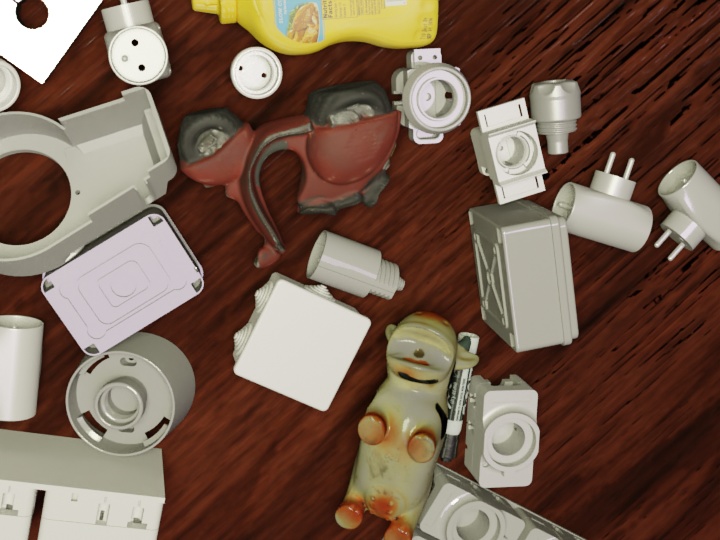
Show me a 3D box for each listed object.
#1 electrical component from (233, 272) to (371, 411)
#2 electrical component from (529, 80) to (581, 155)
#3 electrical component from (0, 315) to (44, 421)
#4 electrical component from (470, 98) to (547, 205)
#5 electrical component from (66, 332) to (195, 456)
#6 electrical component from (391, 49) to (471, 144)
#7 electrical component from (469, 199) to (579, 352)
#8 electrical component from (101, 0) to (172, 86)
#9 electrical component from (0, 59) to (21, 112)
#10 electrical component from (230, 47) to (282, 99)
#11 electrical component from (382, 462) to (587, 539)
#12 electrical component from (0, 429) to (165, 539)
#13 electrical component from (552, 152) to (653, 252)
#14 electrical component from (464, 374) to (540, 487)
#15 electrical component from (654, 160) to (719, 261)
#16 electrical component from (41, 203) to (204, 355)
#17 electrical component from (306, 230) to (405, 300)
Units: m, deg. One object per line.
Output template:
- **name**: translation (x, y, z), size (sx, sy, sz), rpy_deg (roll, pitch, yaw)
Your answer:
- **electrical component**: translation (-0.052, 0.059, 0.913), size (0.100, 0.048, 0.099), rpy_deg (25, 96, -16)
- **electrical component**: translation (0.168, -0.131, 0.923), size (0.043, 0.043, 0.062), rpy_deg (-9, 105, -10)
- **electrical component**: translation (-0.299, 0.077, 0.867), size (0.079, 0.044, 0.077), rpy_deg (6, 101, -13)
- **electrical component**: translation (0.124, -0.101, 0.908), size (0.042, 0.064, 0.081), rpy_deg (-17, 105, -7)
- **electrical component**: translation (-0.193, 0.104, 0.898), size (0.099, 0.064, 0.099), rpy_deg (0, 101, 2)
- **electrical component**: translation (0.059, -0.143, 0.889), size (0.058, 0.057, 0.078), rpy_deg (-5, 103, -11)
- **electrical component**: translation (0.136, 0.002, 0.910), size (0.056, 0.108, 0.108), rpy_deg (-11, 104, -7)
- **electrical component**: translation (-0.174, -0.182, 0.821), size (0.043, 0.077, 0.079), rpy_deg (-15, 105, -8)
- **electrical component**: translation (-0.285, -0.145, 0.816), size (0.040, 0.046, 0.040), rpy_deg (-21, 127, -31)
- **electrical component**: translation (-0.085, -0.158, 0.861), size (0.040, 0.046, 0.040), rpy_deg (-2, 102, -11)
- **electrical component**: translation (0.122, 0.268, 0.989), size (0.186, 0.060, 0.105), rpy_deg (29, 94, -16)
- **electrical component**: translation (-0.257, 0.180, 0.866), size (0.186, 0.105, 0.060), rpy_deg (10, 100, -14)
- **electrical component**: translation (0.218, -0.063, 0.947), size (0.077, 0.044, 0.079), rpy_deg (16, 98, -15)
- **electrical component**: translation (0.127, 0.145, 0.966), size (0.050, 0.055, 0.089), rpy_deg (0, 101, -11)
- **electrical component**: translation (0.298, -0.044, 0.967), size (0.077, 0.044, 0.079), rpy_deg (41, 91, -17)
- **electrical component**: translation (-0.191, 0.006, 0.868), size (0.113, 0.057, 0.078), rpy_deg (-32, 106, -4)
- **electrical component**: translation (0.000, 0.000, 0.915), size (0.081, 0.043, 0.043), rpy_deg (20, 97, -15)
